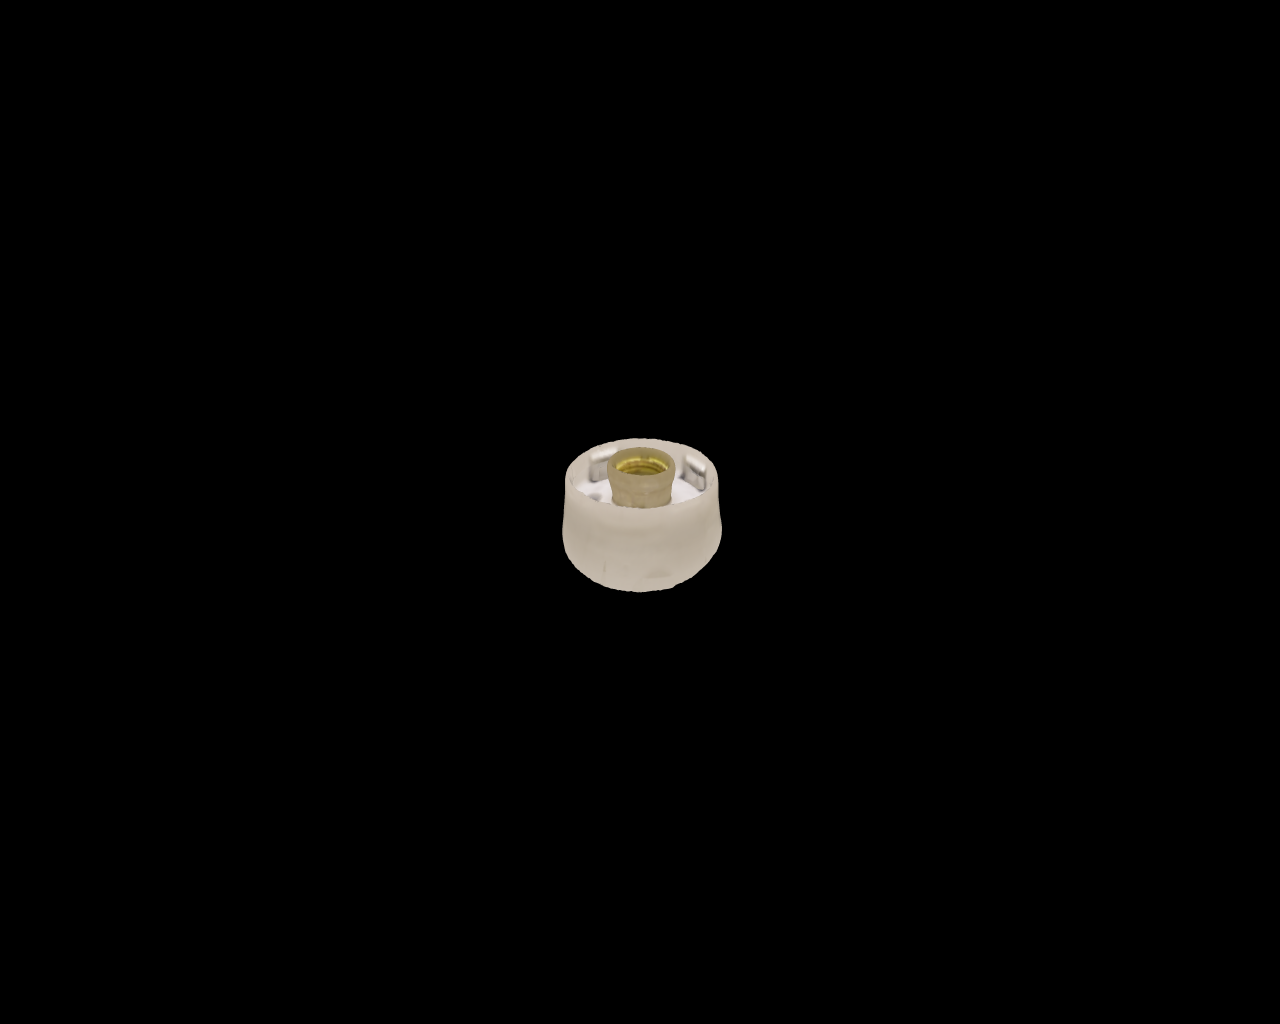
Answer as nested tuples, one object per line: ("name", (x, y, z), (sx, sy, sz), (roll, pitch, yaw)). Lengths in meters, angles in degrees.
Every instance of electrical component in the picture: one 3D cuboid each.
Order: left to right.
("electrical component", (0.001, -0.003, 0.650), (0.099, 0.064, 0.099), (0, 30, 0))
